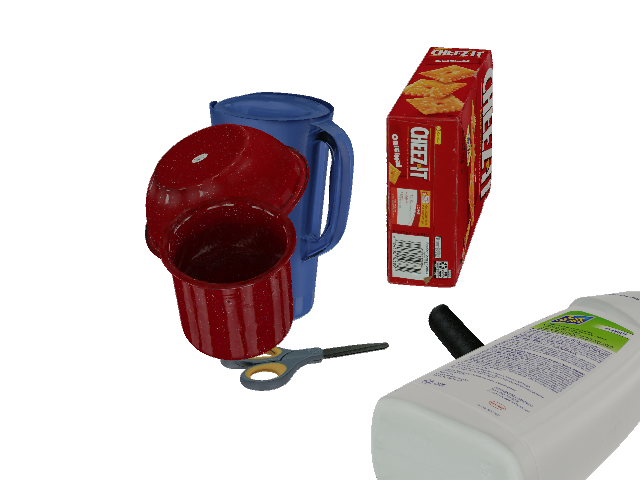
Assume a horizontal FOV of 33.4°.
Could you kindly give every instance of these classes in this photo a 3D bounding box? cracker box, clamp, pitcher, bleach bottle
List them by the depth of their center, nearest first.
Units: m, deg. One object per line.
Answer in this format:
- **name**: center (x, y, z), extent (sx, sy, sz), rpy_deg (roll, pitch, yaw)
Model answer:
- **bleach bottle**: center (0.146, 0.083, 0.608), extent (0.250, 0.068, 0.103), rpy_deg (-20, 29, -41)
- **clamp**: center (0.154, 0.106, 0.852), extent (0.120, 0.039, 0.171), rpy_deg (-2, 32, 0)
- **cracker box**: center (0.117, -0.076, 1.012), extent (0.072, 0.164, 0.213), rpy_deg (5, 27, 16)
- **pitcher**: center (-0.048, -0.034, 1.164), extent (0.145, 0.243, 0.149), rpy_deg (-1, 20, -8)

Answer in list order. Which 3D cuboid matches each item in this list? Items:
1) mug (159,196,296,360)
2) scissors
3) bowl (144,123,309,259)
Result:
- **mug**: center (-0.068, 0.023, 0.753), extent (0.093, 0.081, 0.117), rpy_deg (-26, 47, -23)
- **scissors**: center (-0.012, 0.141, 1.213), extent (0.201, 0.016, 0.096), rpy_deg (1, 24, -8)
- **bowl**: center (-0.094, -0.053, 0.937), extent (0.162, 0.055, 0.162), rpy_deg (-18, 36, 14)
